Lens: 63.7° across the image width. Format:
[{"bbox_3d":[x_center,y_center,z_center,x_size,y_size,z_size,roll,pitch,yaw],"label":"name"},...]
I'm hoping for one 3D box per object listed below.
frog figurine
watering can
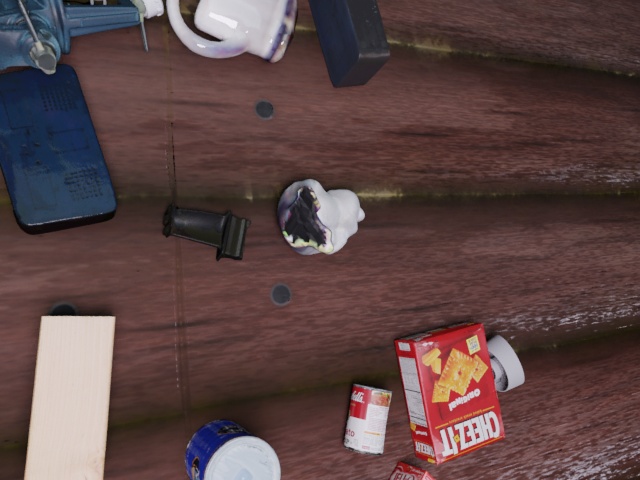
[{"bbox_3d":[0.003,-0.045,0.903,0.137,0.121,0.161,54,28,2],"label":"frog figurine"},{"bbox_3d":[-0.138,-0.448,0.911,0.223,0.102,0.355,20,62,-21],"label":"watering can"}]
